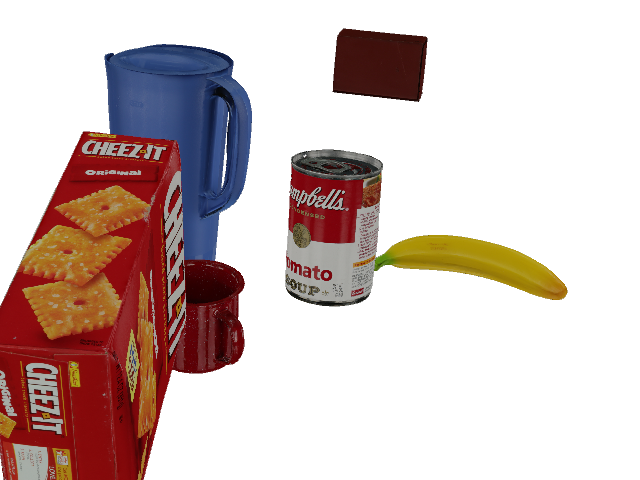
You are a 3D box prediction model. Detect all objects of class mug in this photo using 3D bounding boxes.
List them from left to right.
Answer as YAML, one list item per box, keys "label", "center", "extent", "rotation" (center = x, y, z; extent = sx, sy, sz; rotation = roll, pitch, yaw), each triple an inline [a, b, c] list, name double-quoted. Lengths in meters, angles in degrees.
- label: "mug"
  center: [-0.112, 0.079, 1.026]
  extent: [0.093, 0.081, 0.117]
  rotation: [-21, 35, -39]

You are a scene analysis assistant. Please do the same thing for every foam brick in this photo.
- label: "foam brick"
  center: [0.053, -0.155, 0.940]
  extent: [0.078, 0.051, 0.053]
  rotation: [8, 19, 8]

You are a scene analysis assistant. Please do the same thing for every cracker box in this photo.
- label: "cracker box"
  center: [-0.129, 0.058, 0.639]
  extent: [0.072, 0.164, 0.213]
  rotation: [5, 35, 1]

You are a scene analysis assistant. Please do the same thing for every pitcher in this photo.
- label: "pitcher"
  center: [-0.155, -0.080, 1.141]
  extent: [0.145, 0.243, 0.149]
  rotation: [-1, 23, -11]

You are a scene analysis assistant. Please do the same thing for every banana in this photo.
- label: "banana"
  center: [0.154, 0.026, 1.095]
  extent: [0.198, 0.037, 0.069]
  rotation: [7, 43, 12]

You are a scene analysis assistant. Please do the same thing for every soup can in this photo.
- label: "soup can"
  center: [0.009, -0.010, 0.797]
  extent: [0.068, 0.102, 0.068]
  rotation: [3, 20, -1]
